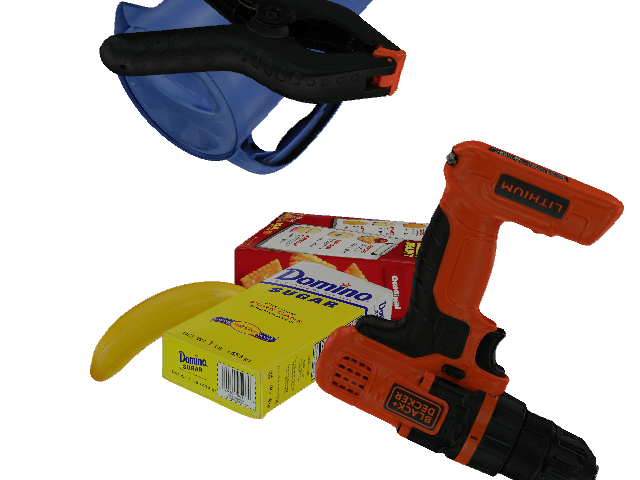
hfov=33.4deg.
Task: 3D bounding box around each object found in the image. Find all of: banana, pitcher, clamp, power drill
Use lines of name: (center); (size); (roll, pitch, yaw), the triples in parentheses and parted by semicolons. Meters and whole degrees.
banana: (-0.139, 0.079, 0.988); (0.198, 0.069, 0.037); (-19, 24, 14)
pitcher: (-0.044, -0.182, 0.915); (0.145, 0.149, 0.242); (25, 57, 31)
clamp: (-0.040, -0.115, 0.622); (0.171, 0.120, 0.039); (21, -35, 11)
power drill: (0.109, 0.047, 0.645); (0.184, 0.188, 0.057); (24, 11, 5)

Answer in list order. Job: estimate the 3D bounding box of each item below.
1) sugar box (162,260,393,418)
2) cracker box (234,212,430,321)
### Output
sugar box: (-0.028, 0.069, 0.817); (0.093, 0.048, 0.175); (19, 30, 30)
cracker box: (0.038, 0.028, 1.094); (0.214, 0.072, 0.164); (6, 15, 15)
